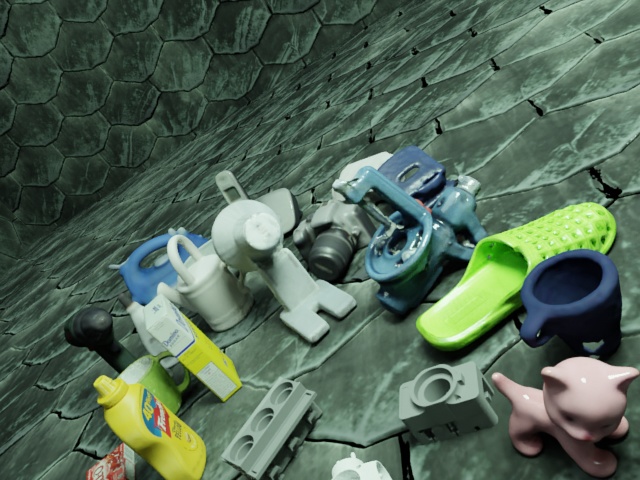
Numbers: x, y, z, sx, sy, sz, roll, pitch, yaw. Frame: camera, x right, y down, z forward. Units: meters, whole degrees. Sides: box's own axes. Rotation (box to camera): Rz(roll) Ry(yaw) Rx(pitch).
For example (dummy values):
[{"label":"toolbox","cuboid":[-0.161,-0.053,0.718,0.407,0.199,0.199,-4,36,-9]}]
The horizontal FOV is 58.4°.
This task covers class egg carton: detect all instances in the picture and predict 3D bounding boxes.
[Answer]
[{"label":"egg carton","cuboid":[0.097,-0.116,1.147,0.150,0.069,0.107,-16,31,37]}]

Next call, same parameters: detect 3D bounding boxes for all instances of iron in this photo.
[{"label":"iron","cuboid":[-0.369,0.047,1.380,0.258,0.142,0.118,-37,25,-1]}]

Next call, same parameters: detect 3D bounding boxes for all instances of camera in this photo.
[{"label":"camera","cuboid":[0.009,0.004,1.012,0.142,0.101,0.137,-19,30,34]}]

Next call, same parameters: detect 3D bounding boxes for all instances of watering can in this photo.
[{"label":"watering can","cuboid":[-0.226,0.077,1.075,0.173,0.194,0.100,-37,25,-2]}]

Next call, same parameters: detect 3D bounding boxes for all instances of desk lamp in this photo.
[{"label":"desk lamp","cuboid":[-0.070,0.034,0.924,0.118,0.214,0.202,-43,25,-14]}]

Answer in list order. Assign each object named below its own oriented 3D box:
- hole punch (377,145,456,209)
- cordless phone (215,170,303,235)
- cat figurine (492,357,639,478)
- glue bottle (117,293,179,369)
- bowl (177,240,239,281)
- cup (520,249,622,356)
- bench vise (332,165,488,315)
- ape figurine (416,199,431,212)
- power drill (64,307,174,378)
[{"label":"hole punch","cuboid":[0.165,-0.106,1.014,0.109,0.091,0.101,-39,25,-6]},{"label":"cordless phone","cuboid":[-0.138,-0.086,1.260,0.147,0.185,0.094,-23,28,26]},{"label":"cat figurine","cuboid":[0.209,0.138,0.492,0.127,0.118,0.067,-3,40,50]},{"label":"glue bottle","cuboid":[-0.312,0.161,1.064,0.078,0.173,0.037,-34,25,4]},{"label":"bowl","cuboid":[-0.223,0.060,1.247,0.167,0.075,0.167,-29,25,16]},{"label":"cup","cuboid":[0.252,0.080,0.567,0.118,0.095,0.091,-44,26,-16]},{"label":"bench vise","cuboid":[0.119,-0.033,0.790,0.208,0.220,0.121,-48,27,-24]},{"label":"ape figurine","cuboid":[0.156,-0.022,0.876,0.078,0.092,0.076,-42,25,-12]},{"label":"power drill","cuboid":[-0.367,0.198,1.027,0.228,0.209,0.076,-6,39,48]}]
